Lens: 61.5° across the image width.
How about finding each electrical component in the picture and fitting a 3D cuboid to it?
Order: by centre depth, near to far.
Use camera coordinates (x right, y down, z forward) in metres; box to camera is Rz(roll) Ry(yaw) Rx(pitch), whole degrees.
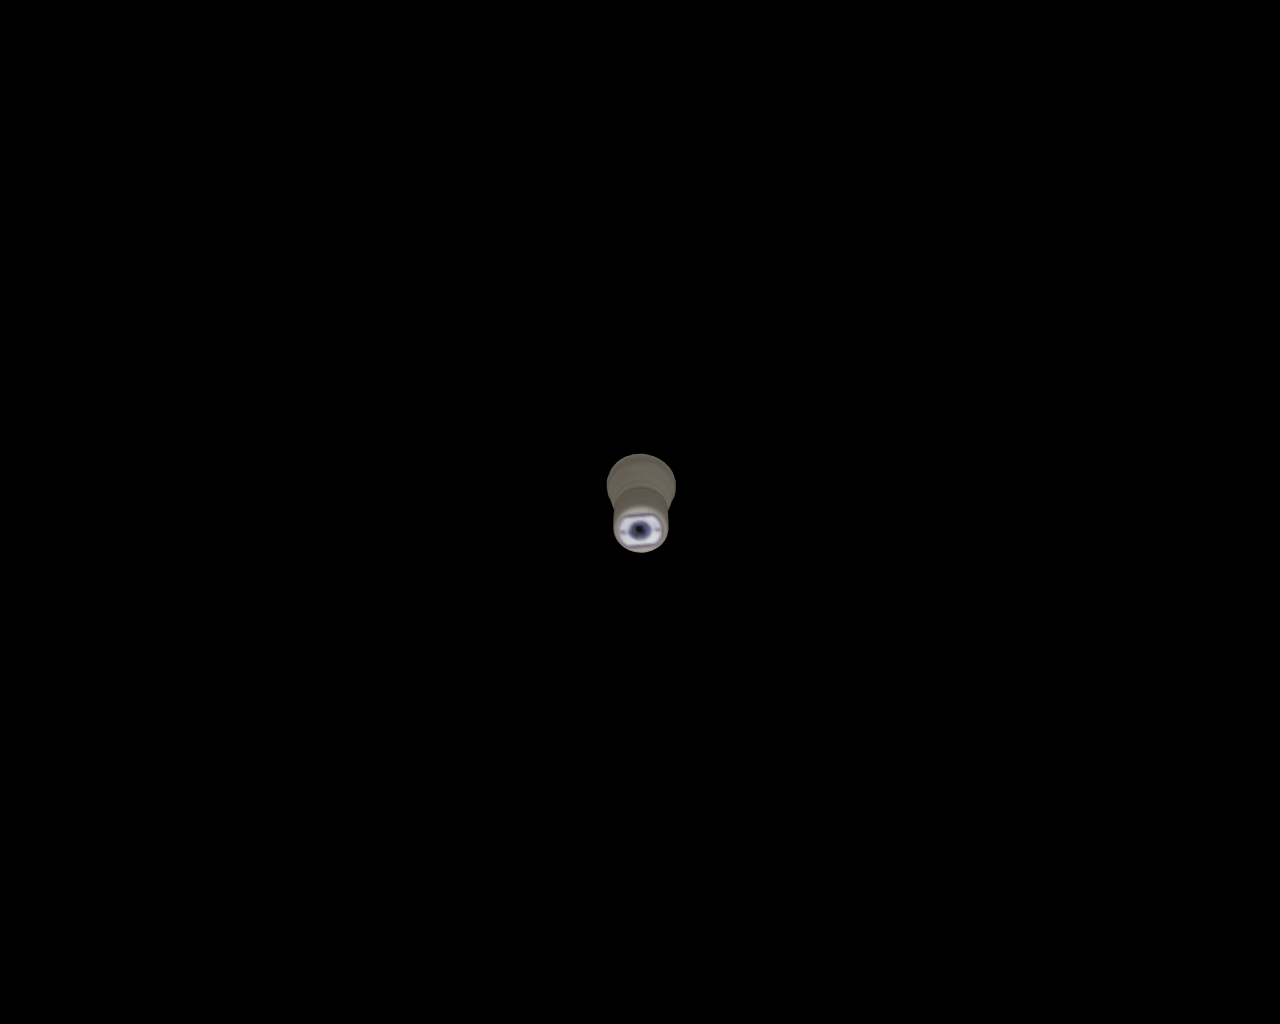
[{"bbox_3d":[0.001,-0.003,0.650,0.044,0.044,0.065,0,28,0],"label":"electrical component"}]
